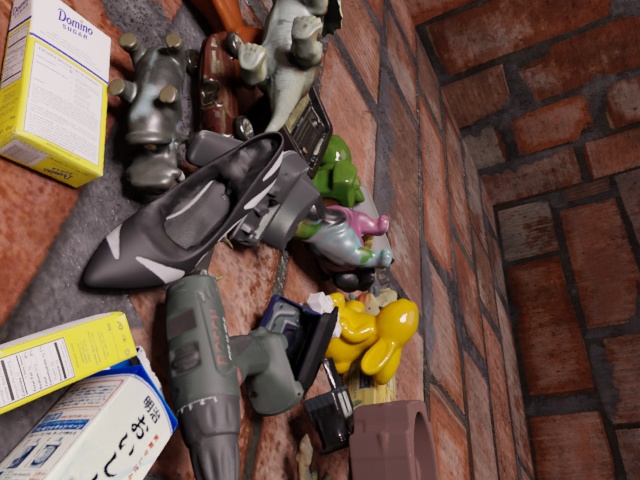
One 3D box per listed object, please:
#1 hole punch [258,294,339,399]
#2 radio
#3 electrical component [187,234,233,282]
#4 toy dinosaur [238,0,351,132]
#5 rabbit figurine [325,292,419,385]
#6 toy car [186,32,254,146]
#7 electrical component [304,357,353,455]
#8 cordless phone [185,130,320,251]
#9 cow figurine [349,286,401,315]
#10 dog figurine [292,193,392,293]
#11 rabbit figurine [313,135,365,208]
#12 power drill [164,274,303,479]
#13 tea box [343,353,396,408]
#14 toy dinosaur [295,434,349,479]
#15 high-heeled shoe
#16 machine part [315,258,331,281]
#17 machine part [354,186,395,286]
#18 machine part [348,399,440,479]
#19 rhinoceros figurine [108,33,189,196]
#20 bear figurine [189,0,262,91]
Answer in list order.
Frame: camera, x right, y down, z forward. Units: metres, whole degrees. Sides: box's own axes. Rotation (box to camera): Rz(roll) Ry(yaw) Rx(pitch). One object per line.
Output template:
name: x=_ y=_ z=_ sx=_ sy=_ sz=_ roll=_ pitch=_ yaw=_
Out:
hole punch: x=-0.035 y=0.143 z=0.752 sx=0.115 sy=0.092 sz=0.142 roll=59 pitch=48 yaw=-71
radio: x=-0.046 y=-0.188 z=0.908 sx=0.131 sy=0.073 sz=0.230 roll=61 pitch=25 yaw=-25
electrical component: x=-0.150 y=0.011 z=0.659 sx=0.078 sy=0.045 sz=0.102 roll=56 pitch=30 yaw=-35
toy dinosaur: x=-0.038 y=-0.287 z=0.784 sx=0.192 sy=0.131 sz=0.404 roll=59 pitch=45 yaw=-71
rabbit figurine: x=0.085 y=0.155 z=0.908 sx=0.121 sy=0.173 sz=0.162 roll=48 pitch=31 yaw=-50
toy car: x=-0.145 y=-0.204 z=0.745 sx=0.053 sy=0.089 sz=0.202 roll=27 pitch=53 yaw=-63
electrical component: x=0.013 y=0.227 z=0.747 sx=0.119 sy=0.048 sz=0.074 roll=68 pitch=14 yaw=12
cordless phone: x=-0.108 y=-0.065 z=0.722 sx=0.184 sy=0.146 sz=0.089 roll=14 pitch=30 yaw=-40
cow figurine: x=0.120 y=0.146 z=1.087 sx=0.195 sy=0.086 sz=0.127 roll=-26 pitch=97 yaw=-68
dog figurine: x=-0.002 y=-0.003 z=0.889 sx=0.219 sy=0.191 sz=0.108 roll=15 pitch=55 yaw=-12
rabbit figurine: x=0.033 y=-0.121 z=1.024 sx=0.158 sy=0.121 sz=0.170 roll=58 pitch=31 yaw=-44
power drill: x=-0.095 y=0.161 z=0.599 sx=0.207 sy=0.086 sz=0.232 roll=28 pitch=38 yaw=-61
tea box: x=0.089 y=0.271 z=0.969 sx=0.098 sy=0.068 sz=0.170 roll=49 pitch=36 yaw=-41
toy dinosaur: x=0.065 y=0.473 z=0.757 sx=0.198 sy=0.105 sz=0.470 roll=-36 pitch=107 yaw=-64
high-heeled shoe: x=-0.130 y=-0.035 z=0.571 sx=0.086 sy=0.145 sz=0.249 roll=47 pitch=40 yaw=-1
machine part: x=0.026 y=0.027 z=1.021 sx=0.139 sy=0.039 sz=0.084 roll=-24 pitch=91 yaw=-62
machine part: x=0.091 y=-0.022 z=1.108 sx=0.079 sy=0.079 sz=0.243 roll=12 pitch=55 yaw=-62
machine part: x=0.105 y=0.320 z=0.720 sx=0.201 sy=0.087 sz=0.201 roll=38 pitch=44 yaw=-67
rhinoceros figurine: x=-0.191 y=-0.145 z=0.614 sx=0.112 sy=0.073 sz=0.190 roll=106 pitch=-18 yaw=-68
bear figurine: x=-0.123 y=-0.341 z=0.831 sx=0.195 sy=0.132 sz=0.120 roll=58 pitch=1 yaw=-18
